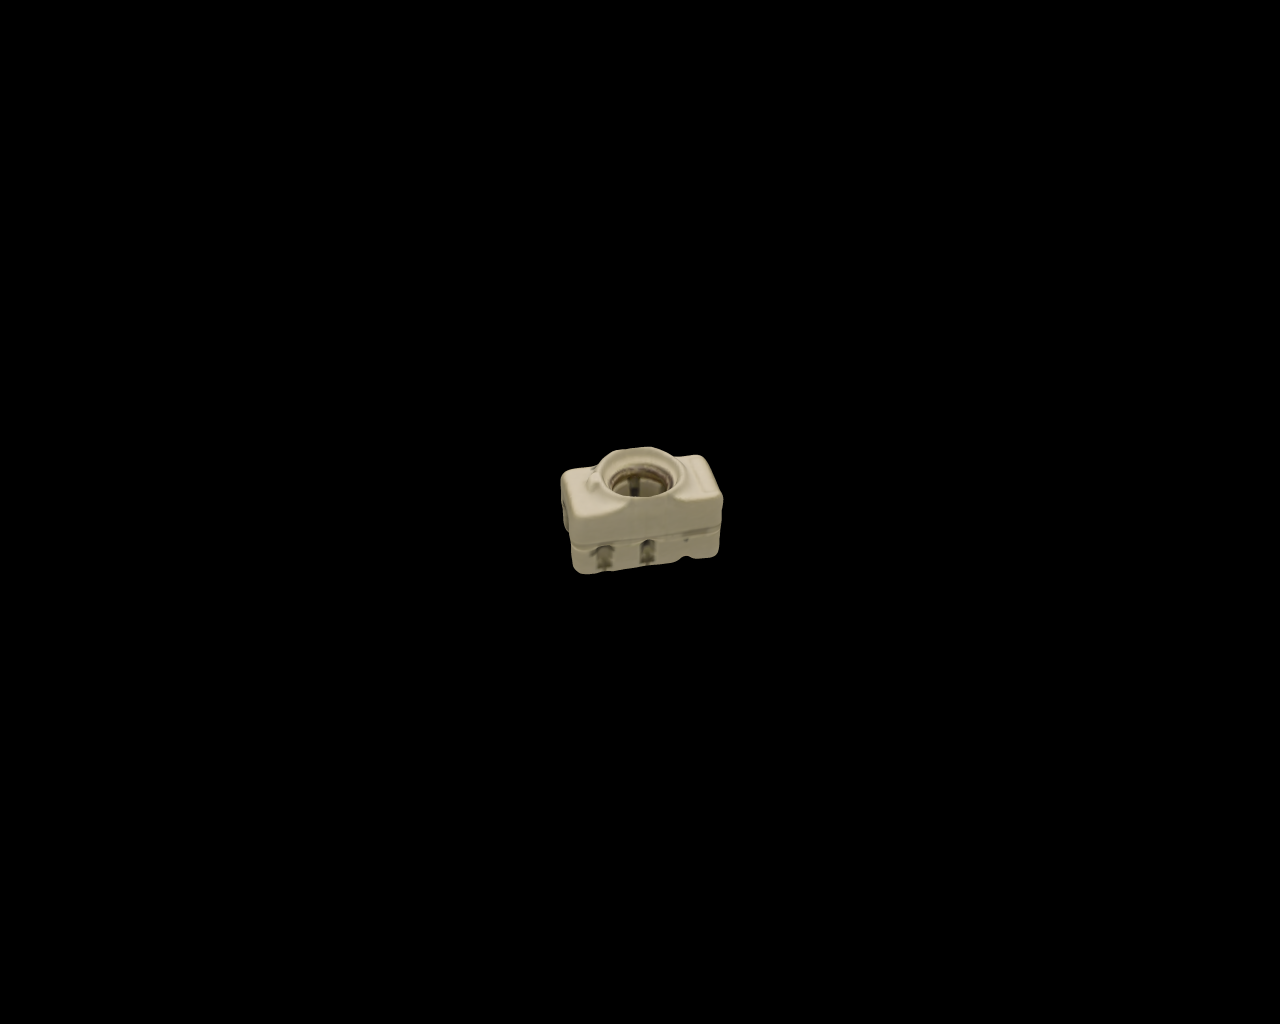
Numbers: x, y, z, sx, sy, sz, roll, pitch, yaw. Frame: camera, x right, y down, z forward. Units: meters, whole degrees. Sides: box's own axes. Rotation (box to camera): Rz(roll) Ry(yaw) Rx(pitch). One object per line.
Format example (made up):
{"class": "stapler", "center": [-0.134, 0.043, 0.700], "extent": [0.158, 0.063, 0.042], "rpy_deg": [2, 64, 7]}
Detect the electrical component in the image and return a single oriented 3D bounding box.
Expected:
{"class": "electrical component", "center": [0.001, -0.003, 0.650], "extent": [0.089, 0.055, 0.050], "rpy_deg": [-7, 39, -9]}
